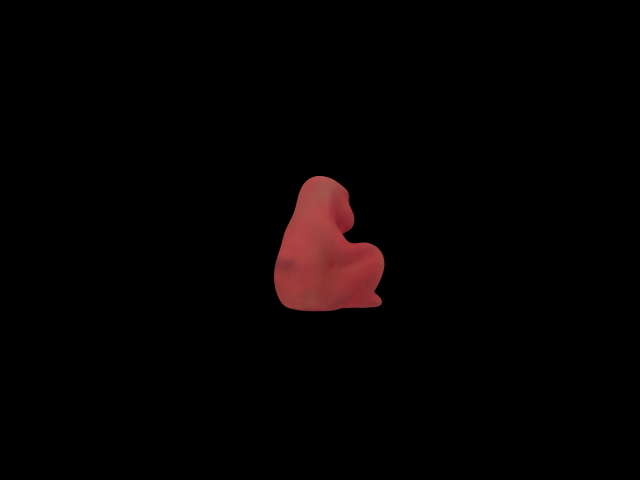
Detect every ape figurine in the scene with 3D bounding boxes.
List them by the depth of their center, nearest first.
[{"bbox_3d":[0.004,0.001,0.400,0.076,0.092,0.077,-2,4,-27],"label":"ape figurine"}]
